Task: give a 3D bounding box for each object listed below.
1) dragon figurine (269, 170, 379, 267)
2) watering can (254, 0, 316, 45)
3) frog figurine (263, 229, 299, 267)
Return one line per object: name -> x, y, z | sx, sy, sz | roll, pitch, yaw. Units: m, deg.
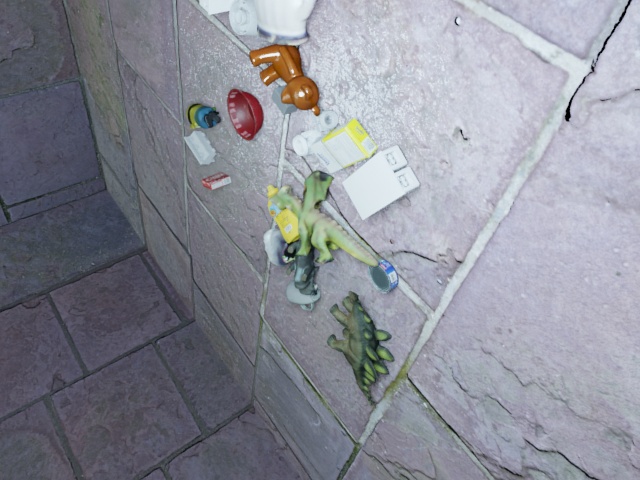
dragon figurine -> 0.004, -0.072, 1.436 | 0.411, 0.123, 0.240 | 11, 113, 44
watering can -> -0.119, -0.590, 1.211 | 0.352, 0.105, 0.219 | 39, 144, 36
frog figurine -> -0.149, 0.020, 1.725 | 0.160, 0.125, 0.134 | 11, 142, 41
